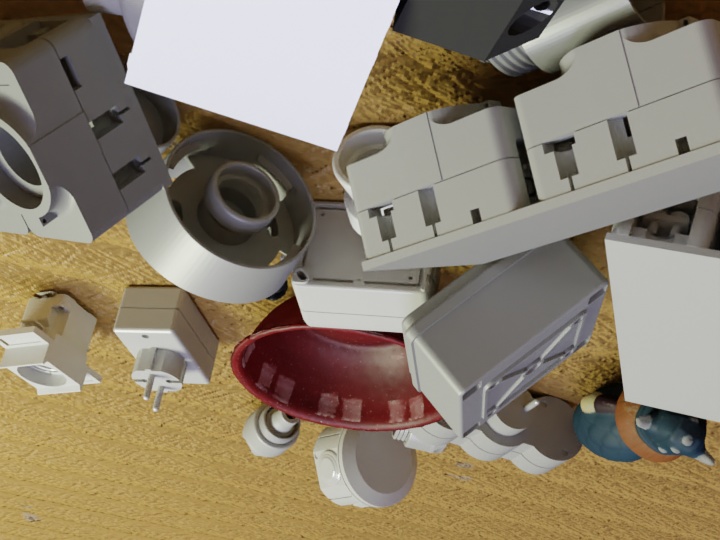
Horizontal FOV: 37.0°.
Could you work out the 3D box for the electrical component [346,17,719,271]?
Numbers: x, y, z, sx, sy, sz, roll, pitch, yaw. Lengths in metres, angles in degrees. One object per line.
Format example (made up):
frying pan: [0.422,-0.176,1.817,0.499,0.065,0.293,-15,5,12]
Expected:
electrical component: [0.098,-0.053,0.498,0.186,0.060,0.105,-18,171,38]

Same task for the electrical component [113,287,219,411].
electrical component: [-0.145,0.065,0.788,0.047,0.075,0.083,0,148,14]

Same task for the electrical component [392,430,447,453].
electrical component: [0.041,0.121,0.861,0.062,0.043,0.043,13,149,-3]

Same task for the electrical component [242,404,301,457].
electrical component: [-0.070,0.131,0.909,0.043,0.043,0.062,21,146,-18]

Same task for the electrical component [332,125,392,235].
electrical component: [0.012,-0.046,0.594,0.045,0.045,0.055,2,149,13]

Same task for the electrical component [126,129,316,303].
electrical component: [-0.076,-0.028,0.600,0.099,0.099,0.064,22,141,-20]

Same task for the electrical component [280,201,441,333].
electrical component: [0.000,0.000,0.655,0.096,0.061,0.061,3,148,10]

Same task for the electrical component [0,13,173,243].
electrical component: [-0.177,-0.068,0.523,0.150,0.062,0.089,7,128,39]

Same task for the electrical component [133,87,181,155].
electrical component: [-0.151,-0.081,0.582,0.079,0.043,0.077,32,142,-30]

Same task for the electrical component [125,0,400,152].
electrical component: [-0.024,-0.132,0.401,0.089,0.061,0.150,17,130,-11]

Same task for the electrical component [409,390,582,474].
electrical component: [0.109,0.109,0.814,0.138,0.052,0.073,18,148,-14]

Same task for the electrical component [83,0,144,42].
electrical component: [-0.100,-0.132,0.483,0.079,0.043,0.077,8,149,3]

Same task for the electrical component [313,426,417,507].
electrical component: [0.004,0.159,0.900,0.080,0.080,0.051,29,149,-30]

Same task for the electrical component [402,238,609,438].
electrical component: [0.084,0.037,0.633,0.109,0.056,0.108,-36,159,-9]

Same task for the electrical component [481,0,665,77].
electrical component: [0.086,-0.110,0.470,0.081,0.043,0.043,-19,139,38]

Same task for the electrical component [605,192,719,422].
electrical component: [0.205,0.019,0.609,0.105,0.060,0.186,11,152,24]

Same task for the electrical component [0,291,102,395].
electrical component: [-0.231,0.054,0.806,0.042,0.063,0.081,-8,145,24]
